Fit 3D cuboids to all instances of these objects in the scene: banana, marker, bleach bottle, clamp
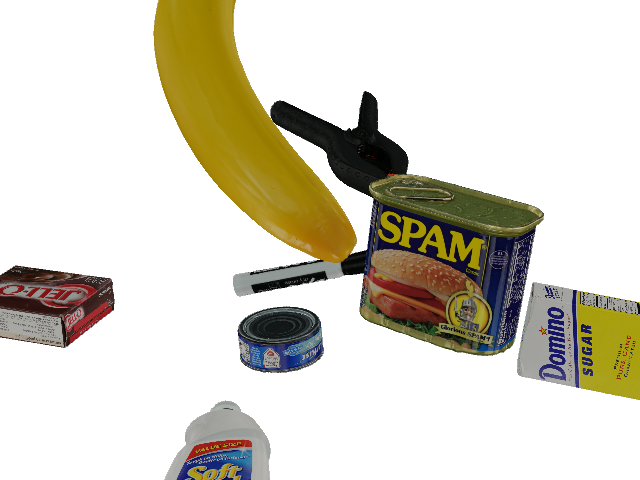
[{"bbox_3d":[-0.038,-0.073,0.489,0.069,0.198,0.037,-10,-30,-8],"label":"banana"},{"bbox_3d":[-0.013,0.027,0.877,0.121,0.020,0.020,-11,-2,13],"label":"marker"},{"bbox_3d":[-0.092,0.212,0.875,0.102,0.068,0.251,-1,24,-1],"label":"bleach bottle"},{"bbox_3d":[0.024,-0.095,1.053,0.120,0.039,0.171,-9,40,-17],"label":"clamp"}]

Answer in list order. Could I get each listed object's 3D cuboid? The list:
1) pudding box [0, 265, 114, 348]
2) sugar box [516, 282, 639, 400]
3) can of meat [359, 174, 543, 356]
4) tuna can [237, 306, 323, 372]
[{"bbox_3d":[-0.265,0.061,1.006,0.114,0.039,0.090,5,20,19],"label":"pudding box"},{"bbox_3d":[0.290,0.105,1.062,0.176,0.093,0.048,9,22,8],"label":"sugar box"},{"bbox_3d":[0.075,0.014,0.642,0.102,0.084,0.057,18,23,29],"label":"can of meat"},{"bbox_3d":[-0.040,0.099,1.077,0.086,0.034,0.086,-4,21,1],"label":"tuna can"}]
